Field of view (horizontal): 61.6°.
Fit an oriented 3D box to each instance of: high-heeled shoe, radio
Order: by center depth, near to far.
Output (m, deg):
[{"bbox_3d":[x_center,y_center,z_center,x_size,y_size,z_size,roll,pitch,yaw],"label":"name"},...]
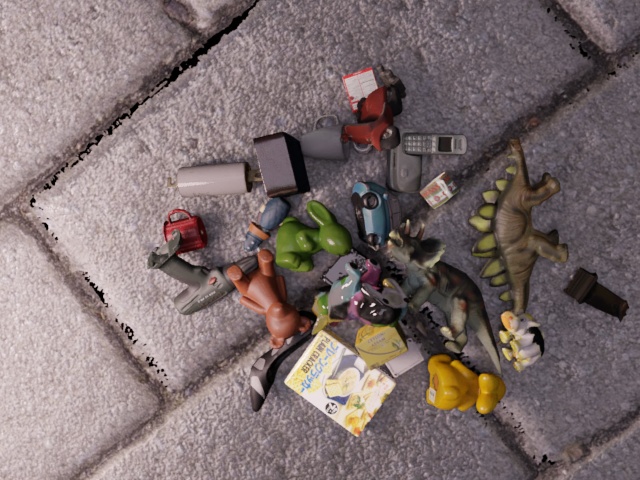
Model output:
[{"bbox_3d":[-0.080,-0.162,1.201,0.073,0.229,0.131,-12,94,8],"label":"radio"},{"bbox_3d":[-0.077,0.287,1.268,0.145,0.086,0.248,4,76,21],"label":"high-heeled shoe"}]

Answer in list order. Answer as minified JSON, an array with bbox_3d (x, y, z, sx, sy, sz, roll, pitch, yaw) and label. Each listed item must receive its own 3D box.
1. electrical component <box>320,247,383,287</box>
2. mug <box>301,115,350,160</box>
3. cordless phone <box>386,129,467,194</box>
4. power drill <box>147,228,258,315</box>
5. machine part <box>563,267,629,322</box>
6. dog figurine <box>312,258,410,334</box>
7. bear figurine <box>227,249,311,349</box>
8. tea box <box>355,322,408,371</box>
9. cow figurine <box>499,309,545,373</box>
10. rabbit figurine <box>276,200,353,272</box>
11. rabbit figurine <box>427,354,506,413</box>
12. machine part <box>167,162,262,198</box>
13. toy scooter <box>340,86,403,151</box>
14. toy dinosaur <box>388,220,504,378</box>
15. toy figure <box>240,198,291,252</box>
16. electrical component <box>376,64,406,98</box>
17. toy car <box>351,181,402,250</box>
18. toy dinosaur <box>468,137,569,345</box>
[{"bbox_3d":[0.084,0.088,1.269,0.134,0.058,0.115,38,97,5],"label":"electrical component"},{"bbox_3d":[0.009,-0.237,1.262,0.107,0.081,0.109,-5,96,16],"label":"mug"},{"bbox_3d":[0.243,-0.179,1.234,0.184,0.089,0.146,1,91,3],"label":"cordless phone"},{"bbox_3d":[-0.284,0.064,1.268,0.232,0.086,0.207,-39,131,8],"label":"power drill"},{"bbox_3d":[0.630,0.126,1.212,0.139,0.039,0.084,35,90,7],"label":"machine part"},{"bbox_3d":[0.071,0.151,1.177,0.192,0.108,0.219,50,129,21],"label":"dog figurine"},{"bbox_3d":[-0.114,0.138,1.230,0.120,0.131,0.196,-28,51,-14],"label":"bear figurine"},{"bbox_3d":[0.139,0.222,1.208,0.098,0.169,0.068,-31,88,5],"label":"tea box"},{"bbox_3d":[0.454,0.209,1.186,0.098,0.068,0.167,-26,128,-5],"label":"cow figurine"},{"bbox_3d":[-0.003,-0.004,1.251,0.170,0.121,0.159,-5,69,21],"label":"rabbit figurine"},{"bbox_3d":[0.342,0.325,1.209,0.173,0.162,0.122,8,80,-11],"label":"rabbit figurine"},{"bbox_3d":[-0.253,-0.144,1.296,0.243,0.079,0.079,-4,91,6],"label":"machine part"},{"bbox_3d":[0.113,-0.266,1.200,0.135,0.075,0.184,-8,54,22],"label":"toy scooter"},{"bbox_3d":[0.289,0.120,1.217,0.405,0.131,0.192,37,77,-7],"label":"toy dinosaur"},{"bbox_3d":[-0.131,-0.036,1.294,0.064,0.058,0.154,42,99,9],"label":"toy figure"},{"bbox_3d":[0.167,-0.367,1.246,0.021,0.094,0.063,-46,48,6],"label":"electrical component"},{"bbox_3d":[0.137,-0.063,1.240,0.103,0.109,0.161,-14,98,-10],"label":"toy car"},{"bbox_3d":[0.441,0.007,1.205,0.199,0.105,0.470,-7,96,13],"label":"toy dinosaur"}]
